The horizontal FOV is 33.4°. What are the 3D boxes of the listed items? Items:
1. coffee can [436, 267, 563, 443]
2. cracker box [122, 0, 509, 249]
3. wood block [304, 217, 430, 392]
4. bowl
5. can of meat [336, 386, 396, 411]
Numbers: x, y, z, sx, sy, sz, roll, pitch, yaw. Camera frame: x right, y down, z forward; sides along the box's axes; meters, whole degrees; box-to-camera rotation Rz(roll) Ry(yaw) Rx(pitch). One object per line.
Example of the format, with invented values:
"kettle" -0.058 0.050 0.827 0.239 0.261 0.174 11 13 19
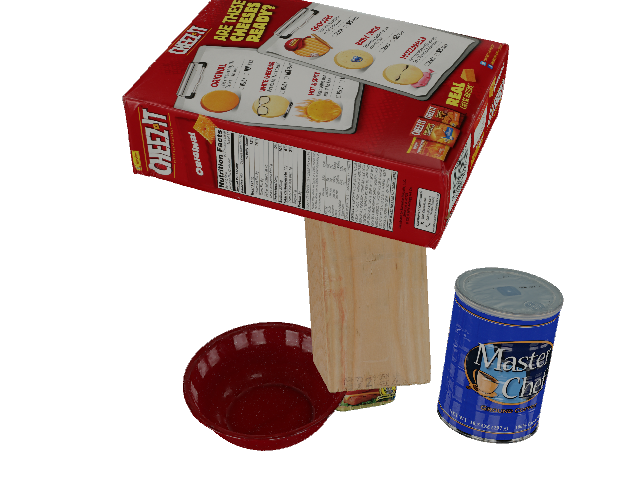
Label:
"coffee can" 0.173 0.110 1.040 0.103 0.140 0.103 5 23 -2
"cracker box" 0.002 -0.088 0.715 0.214 0.072 0.164 14 42 14
"wood block" 0.038 0.013 0.903 0.090 0.206 0.091 -5 11 -7
"bowl" -0.051 0.152 1.043 0.162 0.055 0.162 -3 37 2
"can of meat" 0.054 0.172 1.405 0.102 0.084 0.057 -5 25 -22
